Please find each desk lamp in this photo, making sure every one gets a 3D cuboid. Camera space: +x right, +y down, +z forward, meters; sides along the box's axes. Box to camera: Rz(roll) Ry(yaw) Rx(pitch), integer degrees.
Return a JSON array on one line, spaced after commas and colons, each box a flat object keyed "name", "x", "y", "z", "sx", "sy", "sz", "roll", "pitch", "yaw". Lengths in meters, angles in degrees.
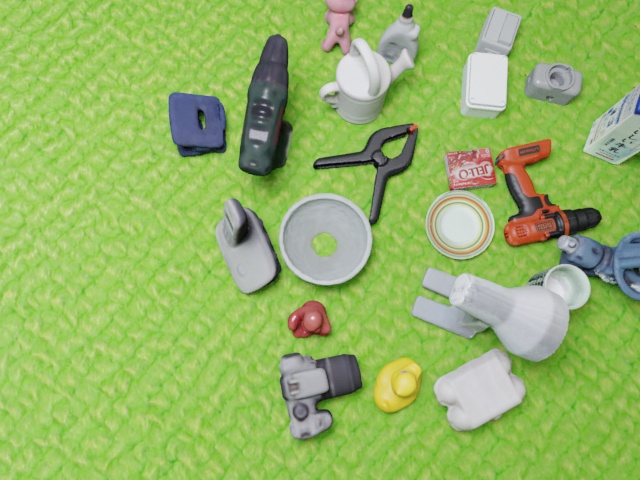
[{"name": "desk lamp", "x": 0.276, "y": 0.116, "z": 0.957, "sx": 0.203, "sy": 0.213, "sz": 0.118, "roll": 21, "pitch": 79, "yaw": 2}]

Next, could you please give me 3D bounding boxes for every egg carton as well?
[{"name": "egg carton", "x": 0.280, "y": 0.264, "z": 1.002, "sx": 0.150, "sy": 0.069, "sz": 0.107, "roll": -27, "pitch": 81, "yaw": -7}]

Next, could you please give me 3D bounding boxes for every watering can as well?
[{"name": "watering can", "x": 0.084, "y": -0.299, "z": 1.041, "sx": 0.173, "sy": 0.194, "sz": 0.101, "roll": -42, "pitch": 83, "yaw": -9}]

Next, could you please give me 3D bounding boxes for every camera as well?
[{"name": "camera", "x": 0.005, "y": 0.256, "z": 0.978, "sx": 0.137, "sy": 0.101, "sz": 0.143, "roll": -12, "pitch": 80, "yaw": -4}]

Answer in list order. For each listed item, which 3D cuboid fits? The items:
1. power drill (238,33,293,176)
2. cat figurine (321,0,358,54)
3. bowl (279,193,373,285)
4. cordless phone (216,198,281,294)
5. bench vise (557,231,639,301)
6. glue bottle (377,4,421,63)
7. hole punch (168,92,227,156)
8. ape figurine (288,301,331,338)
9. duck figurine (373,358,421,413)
[{"name": "power drill", "x": -0.092, "y": -0.213, "z": 1.011, "sx": 0.075, "sy": 0.208, "sz": 0.230, "roll": 9, "pitch": 79, "yaw": 0}, {"name": "cat figurine", "x": 0.039, "y": -0.444, "z": 1.106, "sx": 0.067, "sy": 0.118, "sz": 0.128, "roll": 3, "pitch": 79, "yaw": -1}, {"name": "bowl", "x": 0.010, "y": 0.004, "z": 1.040, "sx": 0.167, "sy": 0.075, "sz": 0.167, "roll": 0, "pitch": 79, "yaw": -2}, {"name": "cordless phone", "x": -0.128, "y": 0.008, "z": 0.979, "sx": 0.094, "sy": 0.185, "sz": 0.147, "roll": -27, "pitch": 81, "yaw": -6}, {"name": "bench vise", "x": 0.522, "y": 0.042, "z": 0.976, "sx": 0.207, "sy": 0.220, "sz": 0.121, "roll": 0, "pitch": 79, "yaw": -2}, {"name": "glue bottle", "x": 0.154, "y": -0.386, "z": 1.071, "sx": 0.078, "sy": 0.173, "sz": 0.037, "roll": 20, "pitch": 79, "yaw": 3}, {"name": "hole punch", "x": -0.226, "y": -0.220, "z": 1.068, "sx": 0.101, "sy": 0.091, "sz": 0.109, "roll": -7, "pitch": 79, "yaw": -3}, {"name": "ape figurine", "x": -0.015, "y": 0.142, "z": 1.004, "sx": 0.078, "sy": 0.092, "sz": 0.076, "roll": 29, "pitch": 80, "yaw": 4}, {"name": "duck figurine", "x": 0.139, "y": 0.253, "z": 0.991, "sx": 0.077, "sy": 0.086, "sz": 0.105, "roll": 39, "pitch": 80, "yaw": 6}]
